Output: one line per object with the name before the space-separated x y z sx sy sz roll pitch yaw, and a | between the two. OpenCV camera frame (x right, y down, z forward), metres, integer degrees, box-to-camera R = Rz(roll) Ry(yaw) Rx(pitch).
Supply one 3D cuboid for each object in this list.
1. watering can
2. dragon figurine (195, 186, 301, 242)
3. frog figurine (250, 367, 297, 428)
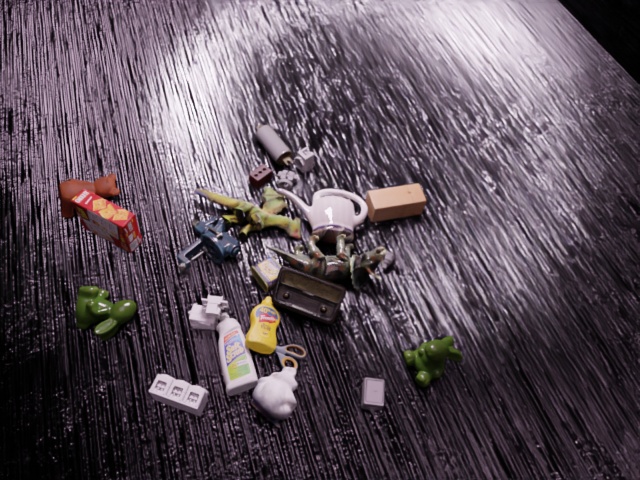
watering can | 0.006 -0.095 1.894 0.348 0.101 0.230 4 57 -4
dragon figurine | -0.241 -0.123 1.912 0.413 0.119 0.247 38 44 16
frog figurine | -0.119 0.446 1.516 0.139 0.120 0.161 27 68 34
